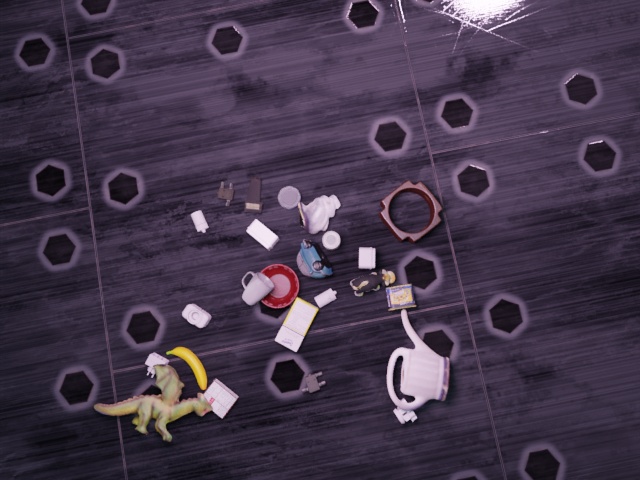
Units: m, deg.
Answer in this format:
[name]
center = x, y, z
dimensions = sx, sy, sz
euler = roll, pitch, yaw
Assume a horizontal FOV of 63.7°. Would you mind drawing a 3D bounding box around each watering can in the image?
[watering can]
center = 0.361, 0.435, 1.846
dimensions = 0.224, 0.102, 0.352
euler = 11, 73, 2

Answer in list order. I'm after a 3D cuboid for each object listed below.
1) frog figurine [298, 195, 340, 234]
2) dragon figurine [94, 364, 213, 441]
[frog figurine]
center = 0.006, -0.097, 1.918
dimensions = 0.160, 0.125, 0.135
euler = -14, 116, -9
[dragon figurine]
center = -0.585, 0.561, 1.835
dimensions = 0.411, 0.121, 0.245
euler = 19, 81, 4
